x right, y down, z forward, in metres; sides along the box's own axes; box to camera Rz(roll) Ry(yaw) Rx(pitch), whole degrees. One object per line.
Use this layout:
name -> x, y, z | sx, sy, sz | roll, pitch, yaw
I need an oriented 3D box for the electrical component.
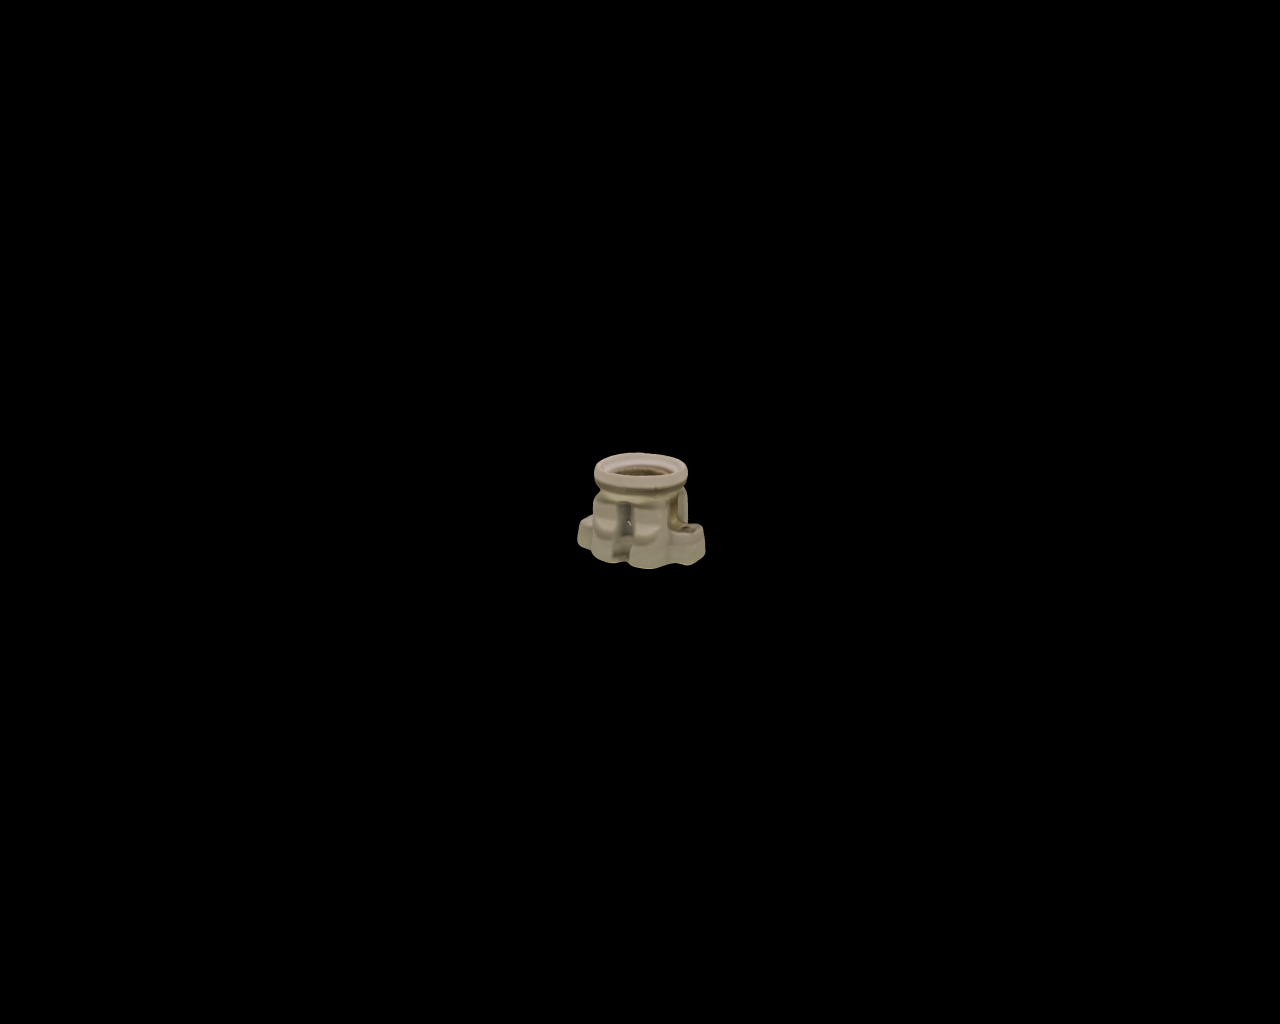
electrical component -> 0.001, -0.003, 0.650 | 0.078, 0.056, 0.058 | 8, 20, 24
